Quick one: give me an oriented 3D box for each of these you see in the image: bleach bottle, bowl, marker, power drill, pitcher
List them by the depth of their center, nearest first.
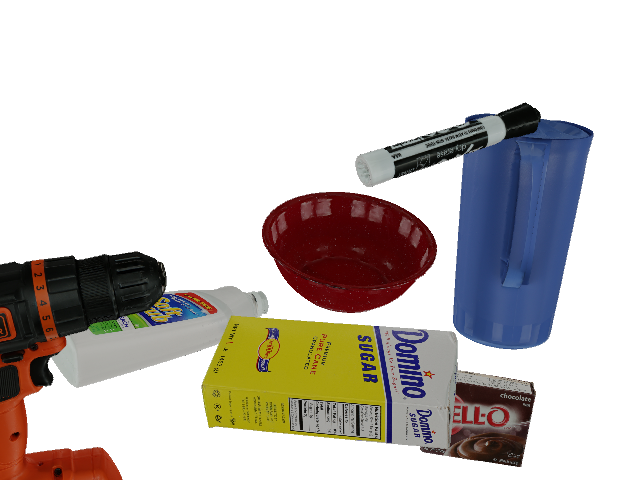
[{"bbox_3d":[0.077,-0.057,0.618,0.121,0.020,0.020,-19,7,-22],"label":"marker"},{"bbox_3d":[-0.184,0.100,0.715,0.184,0.188,0.057,-10,25,-8],"label":"power drill"},{"bbox_3d":[0.024,0.019,0.990,0.162,0.055,0.162,5,33,-3],"label":"bowl"},{"bbox_3d":[0.207,-0.009,1.139,0.148,0.243,0.145,-9,21,-38],"label":"pitcher"},{"bbox_3d":[-0.179,0.095,1.222,0.250,0.068,0.103,-13,32,-31],"label":"bleach bottle"}]

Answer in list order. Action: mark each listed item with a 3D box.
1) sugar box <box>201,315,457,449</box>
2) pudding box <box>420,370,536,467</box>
[{"bbox_3d":[0.010,0.100,0.780,0.176,0.048,0.093,1,31,10],"label":"sugar box"},{"bbox_3d":[0.169,0.190,1.155,0.113,0.090,0.039,7,21,2],"label":"pudding box"}]
